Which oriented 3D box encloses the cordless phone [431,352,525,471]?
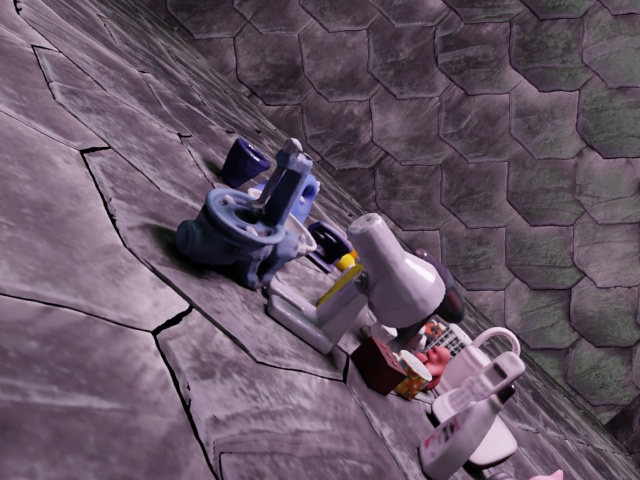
[{"bbox_3d":[0.298,0.292,0.989,0.094,0.185,0.147,31,16,-48],"label":"cordless phone"}]

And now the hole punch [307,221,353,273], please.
[{"bbox_3d":[0.012,0.005,1.308,0.109,0.091,0.101,41,11,-11],"label":"hole punch"}]

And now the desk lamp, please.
[{"bbox_3d":[0.059,0.075,0.886,0.204,0.213,0.117,39,12,-23],"label":"desk lamp"}]

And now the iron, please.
[{"bbox_3d":[-0.056,-0.102,1.336,0.118,0.141,0.259,45,11,12],"label":"iron"}]

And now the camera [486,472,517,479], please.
[{"bbox_3d":[0.298,0.399,0.807,0.144,0.100,0.136,35,14,-38],"label":"camera"}]

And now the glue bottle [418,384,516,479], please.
[{"bbox_3d":[0.213,0.266,0.817,0.037,0.173,0.078,41,11,-10],"label":"glue bottle"}]

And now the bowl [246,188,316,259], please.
[{"bbox_3d":[-0.091,-0.016,1.064,0.168,0.074,0.167,41,11,-9],"label":"bowl"}]

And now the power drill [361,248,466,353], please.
[{"bbox_3d":[0.184,0.135,1.118,0.231,0.208,0.075,33,15,-43],"label":"power drill"}]

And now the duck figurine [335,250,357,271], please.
[{"bbox_3d":[0.078,0.035,1.442,0.077,0.086,0.104,42,11,-7],"label":"duck figurine"}]

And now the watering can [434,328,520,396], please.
[{"bbox_3d":[0.333,0.267,1.185,0.101,0.194,0.172,39,12,-21],"label":"watering can"}]

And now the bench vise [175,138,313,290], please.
[{"bbox_3d":[-0.078,-0.043,0.826,0.121,0.219,0.208,47,11,18],"label":"bench vise"}]

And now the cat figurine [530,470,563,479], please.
[{"bbox_3d":[0.344,0.408,0.890,0.128,0.117,0.067,32,15,-45],"label":"cat figurine"}]

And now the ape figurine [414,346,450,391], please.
[{"bbox_3d":[0.216,0.245,1.122,0.076,0.092,0.078,44,11,5],"label":"ape figurine"}]

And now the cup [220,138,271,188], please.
[{"bbox_3d":[-0.169,-0.160,1.276,0.091,0.095,0.118,49,12,29],"label":"cup"}]
